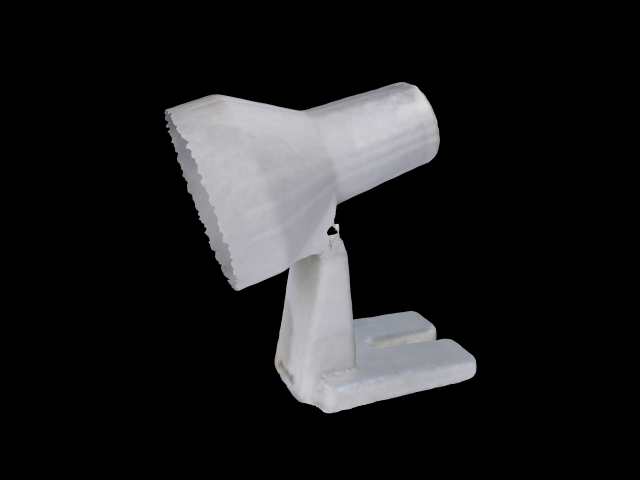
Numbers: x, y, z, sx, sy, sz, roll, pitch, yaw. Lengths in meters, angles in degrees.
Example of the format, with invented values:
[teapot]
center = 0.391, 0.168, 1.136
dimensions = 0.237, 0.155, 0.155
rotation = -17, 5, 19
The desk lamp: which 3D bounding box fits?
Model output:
[desk lamp]
center = 0.004, 0.001, 0.400
dimensions = 0.204, 0.214, 0.117
rotation = -7, 19, -20
